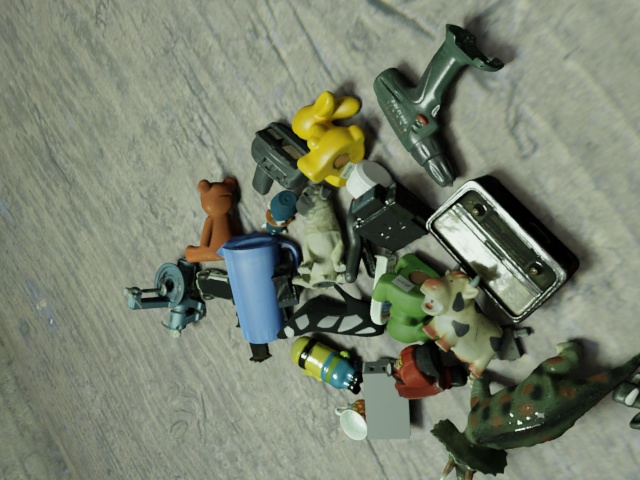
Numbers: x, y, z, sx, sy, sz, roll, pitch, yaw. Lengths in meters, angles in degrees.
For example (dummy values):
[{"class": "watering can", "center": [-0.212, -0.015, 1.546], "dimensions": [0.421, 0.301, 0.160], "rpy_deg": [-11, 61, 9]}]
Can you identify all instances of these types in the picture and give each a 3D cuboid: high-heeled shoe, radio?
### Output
[{"class": "high-heeled shoe", "center": [0.021, 0.192, 1.165], "dimensions": [0.145, 0.086, 0.249], "rpy_deg": [48, 125, -2]}, {"class": "radio", "center": [0.300, 0.009, 0.891], "dimensions": [0.230, 0.073, 0.131], "rpy_deg": [49, 128, 15]}]

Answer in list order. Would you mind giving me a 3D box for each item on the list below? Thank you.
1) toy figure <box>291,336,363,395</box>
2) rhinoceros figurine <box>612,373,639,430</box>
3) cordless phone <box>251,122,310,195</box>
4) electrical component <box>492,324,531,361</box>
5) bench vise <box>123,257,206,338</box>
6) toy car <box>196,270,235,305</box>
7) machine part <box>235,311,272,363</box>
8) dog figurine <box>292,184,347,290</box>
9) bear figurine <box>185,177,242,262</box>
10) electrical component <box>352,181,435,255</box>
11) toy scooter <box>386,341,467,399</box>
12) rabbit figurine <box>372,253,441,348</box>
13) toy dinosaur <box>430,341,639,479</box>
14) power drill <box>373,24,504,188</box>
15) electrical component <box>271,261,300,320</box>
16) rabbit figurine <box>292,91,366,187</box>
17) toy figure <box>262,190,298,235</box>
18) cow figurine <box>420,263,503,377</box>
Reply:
[{"class": "toy figure", "center": [0.017, 0.272, 1.191], "dimensions": [0.180, 0.082, 0.089], "rpy_deg": [24, 148, 34]}, {"class": "rhinoceros figurine", "center": [0.533, 0.267, 0.788], "dimensions": [0.191, 0.073, 0.112], "rpy_deg": [19, 117, 33]}, {"class": "cordless phone", "center": [-0.093, -0.146, 1.167], "dimensions": [0.147, 0.089, 0.184], "rpy_deg": [43, 137, 19]}, {"class": "electrical component", "center": [0.332, 0.184, 0.955], "dimensions": [0.094, 0.021, 0.063], "rpy_deg": [-21, 91, 40]}, {"class": "bench vise", "center": [-0.409, 0.154, 1.408], "dimensions": [0.129, 0.240, 0.223], "rpy_deg": [27, 104, 34]}, {"class": "toy car", "center": [-0.244, 0.119, 1.373], "dimensions": [0.202, 0.056, 0.073], "rpy_deg": [4, 113, 39]}, {"class": "machine part", "center": [-0.169, 0.241, 1.364], "dimensions": [0.084, 0.039, 0.138], "rpy_deg": [-16, 92, 33]}, {"class": "dog figurine", "center": [0.001, -0.004, 1.131], "dimensions": [0.172, 0.121, 0.190], "rpy_deg": [114, 155, -63]}, {"class": "bear figurine", "center": [-0.258, -0.048, 1.290], "dimensions": [0.132, 0.120, 0.195], "rpy_deg": [-3, 100, 43]}, {"class": "electrical component", "center": [0.126, -0.043, 0.980], "dimensions": [0.134, 0.058, 0.115], "rpy_deg": [31, 134, -24]}, {"class": "toy scooter", "center": [0.180, 0.249, 0.998], "dimensions": [0.135, 0.183, 0.075], "rpy_deg": [-22, 52, 29]}, {"class": "rabbit figurine", "center": [0.185, 0.133, 1.019], "dimensions": [0.159, 0.121, 0.170], "rpy_deg": [26, 137, 22]}, {"class": "toy dinosaur", "center": [0.331, 0.279, 0.865], "dimensions": [0.131, 0.192, 0.404], "rpy_deg": [44, 131, -1]}, {"class": "power drill", "center": [0.205, -0.231, 0.896], "dimensions": [0.232, 0.086, 0.207], "rpy_deg": [54, 137, 16]}, {"class": "electrical component", "center": [-0.069, 0.114, 1.164], "dimensions": [0.048, 0.075, 0.119], "rpy_deg": [-13, 109, 6]}, {"class": "rabbit figurine", "center": [0.004, -0.208, 1.037], "dimensions": [0.173, 0.122, 0.162], "rpy_deg": [52, 129, 37]}, {"class": "toy figure", "center": [-0.085, -0.057, 1.174], "dimensions": [0.064, 0.058, 0.154], "rpy_deg": [42, 154, 3]}, {"class": "cow figurine", "center": [0.239, 0.128, 0.899], "dimensions": [0.127, 0.194, 0.086], "rpy_deg": [-49, 27, 0]}]
